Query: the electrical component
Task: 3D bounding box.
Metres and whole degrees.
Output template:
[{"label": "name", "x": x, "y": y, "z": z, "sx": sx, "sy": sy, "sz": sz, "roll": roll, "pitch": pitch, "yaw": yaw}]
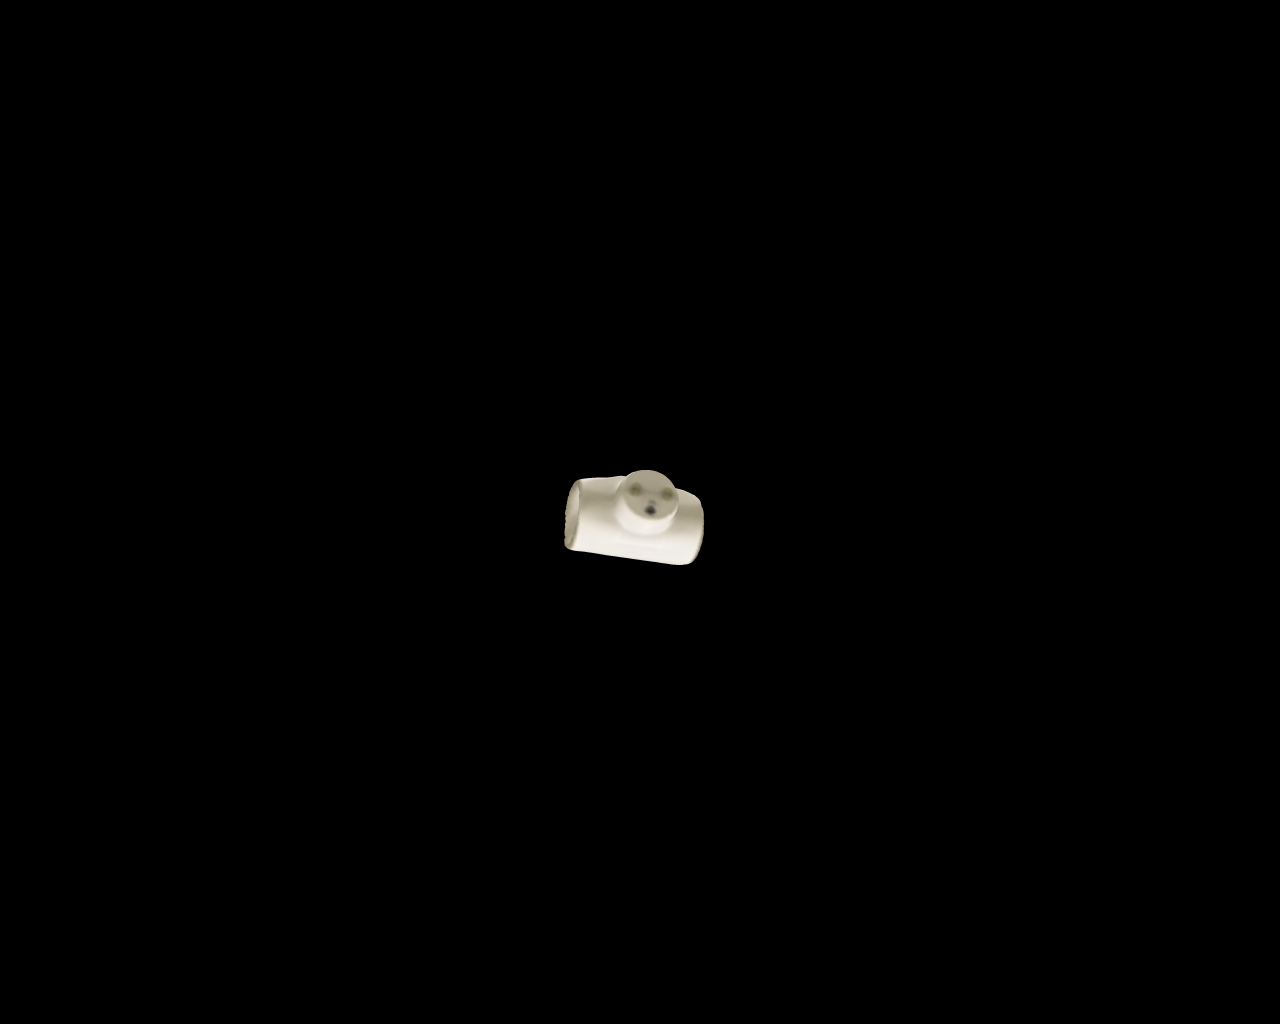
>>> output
[{"label": "electrical component", "x": 0.001, "y": -0.003, "z": 0.650, "sx": 0.077, "sy": 0.043, "sz": 0.079, "roll": 8, "pitch": -32, "yaw": -14}]
